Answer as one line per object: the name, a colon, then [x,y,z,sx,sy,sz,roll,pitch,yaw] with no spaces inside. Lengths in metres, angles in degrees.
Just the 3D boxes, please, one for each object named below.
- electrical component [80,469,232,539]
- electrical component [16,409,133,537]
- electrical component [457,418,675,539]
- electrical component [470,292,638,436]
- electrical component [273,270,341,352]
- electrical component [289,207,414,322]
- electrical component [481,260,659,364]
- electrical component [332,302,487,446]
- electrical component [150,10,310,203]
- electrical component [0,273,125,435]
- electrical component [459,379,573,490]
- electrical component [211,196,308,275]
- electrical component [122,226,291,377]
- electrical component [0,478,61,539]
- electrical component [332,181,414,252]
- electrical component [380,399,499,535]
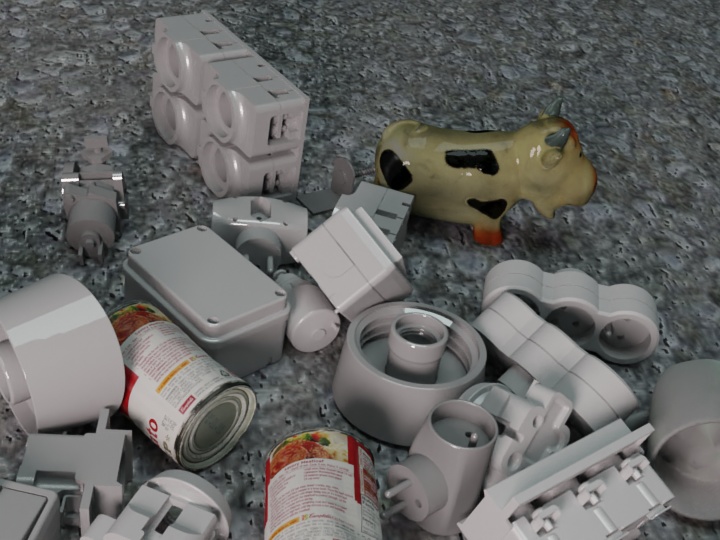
electrical component: [-0.108,0.151,0.606,0.078,0.058,0.057,19,39,12]
electrical component: [-0.170,0.125,0.639,0.064,0.042,0.081,2,35,-5]
electrical component: [0.130,0.147,0.659,0.121,0.078,0.063,-18,60,-35]
electrical component: [0.124,0.080,0.770,0.074,0.052,0.138,-43,47,-6]
electrical component: [-0.045,0.027,0.808,0.040,0.040,0.078,-10,40,-26]
electrical component: [0.000,0.000,0.801,0.061,0.096,0.061,-39,71,2]
electrical component: [0.168,0.023,0.859,0.138,0.052,0.073,13,35,3]
electrical component: [0.037,0.065,0.756,0.108,0.060,0.108,6,34,-4]
electrical component: [-0.126,-0.146,0.972,0.060,0.105,0.186,-16,43,-32]
electrical component: [-0.197,0.056,0.680,0.064,0.099,0.099,-21,46,-29]
electrical component: [0.096,0.108,0.709,0.057,0.078,0.058,22,-11,48]
electrical component: [-0.082,-0.022,0.864,0.077,0.043,0.079,4,35,-8]
electrical component: [-0.113,0.024,0.780,0.078,0.057,0.113,-23,47,-38]
electrical component: [-0.204,0.158,0.565,0.062,0.061,0.096,12,35,2]
electrical component: [0.005,-0.029,0.892,0.056,0.050,0.089,16,35,7]
electrical component: [0.043,0.128,0.658,0.079,0.077,0.043,-21,46,-36]
